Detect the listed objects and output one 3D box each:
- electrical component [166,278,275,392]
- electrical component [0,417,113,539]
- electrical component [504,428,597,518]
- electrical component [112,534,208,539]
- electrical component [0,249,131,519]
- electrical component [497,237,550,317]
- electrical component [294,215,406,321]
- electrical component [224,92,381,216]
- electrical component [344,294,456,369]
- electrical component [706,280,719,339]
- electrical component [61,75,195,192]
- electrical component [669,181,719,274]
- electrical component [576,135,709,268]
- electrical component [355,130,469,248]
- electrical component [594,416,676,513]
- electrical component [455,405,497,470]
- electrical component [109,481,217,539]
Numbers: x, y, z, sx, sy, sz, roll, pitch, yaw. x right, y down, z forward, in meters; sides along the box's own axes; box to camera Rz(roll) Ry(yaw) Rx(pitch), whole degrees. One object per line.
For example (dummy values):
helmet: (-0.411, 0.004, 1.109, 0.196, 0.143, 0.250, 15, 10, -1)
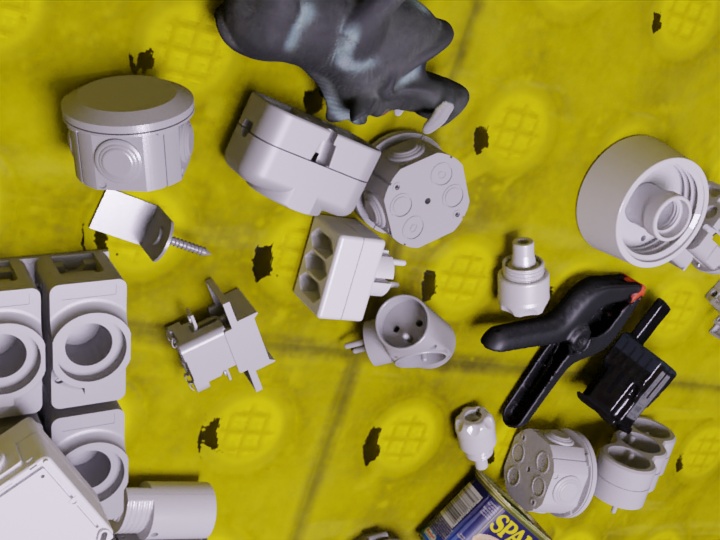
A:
electrical component: (-0.103, 0.053, 0.782, 0.064, 0.042, 0.081, -25, 122, -13)
electrical component: (-0.210, 0.140, 0.674, 0.062, 0.061, 0.096, -35, 125, -10)
electrical component: (0.173, 0.183, 0.975, 0.051, 0.080, 0.080, 10, 108, -27)
electrical component: (-0.162, 0.240, 0.827, 0.096, 0.062, 0.061, 8, 109, -32)
electrical component: (-0.215, 0.087, 0.724, 0.105, 0.060, 0.186, -6, 116, -27)
electrical component: (0.135, 0.004, 0.889, 0.043, 0.043, 0.062, -16, 119, -22)
electrical component: (0.000, 0.000, 0.809, 0.077, 0.047, 0.065, 6, 110, -31)
electrical component: (-0.042, -0.076, 0.745, 0.095, 0.054, 0.059, 19, 103, -34)
electrical component: (0.028, 0.054, 0.846, 0.079, 0.044, 0.077, -14, 160, 16)
electrical component: (0.372, 0.032, 1.036, 0.081, 0.042, 0.064, -50, 125, 0)
electrical component: (-0.143, -0.086, 0.669, 0.080, 0.080, 0.051, -13, 124, -23)
electrical component: (0.311, -0.031, 0.962, 0.057, 0.058, 0.078, 33, 95, -33)
electrical component: (0.246, -0.054, 0.912, 0.108, 0.060, 0.108, -12, 119, -24)
electrical component: (0.038, -0.059, 0.800, 0.080, 0.051, 0.080, -12, 118, -24)
electrical component: (0.252, 0.194, 1.010, 0.138, 0.052, 0.073, -21, 129, -61)
electrical component: (0.104, 0.151, 0.949, 0.035, 0.035, 0.061, -25, 125, -17)
electrical component: (-0.155, 0.182, 0.813, 0.081, 0.043, 0.043, 7, 109, -32)
